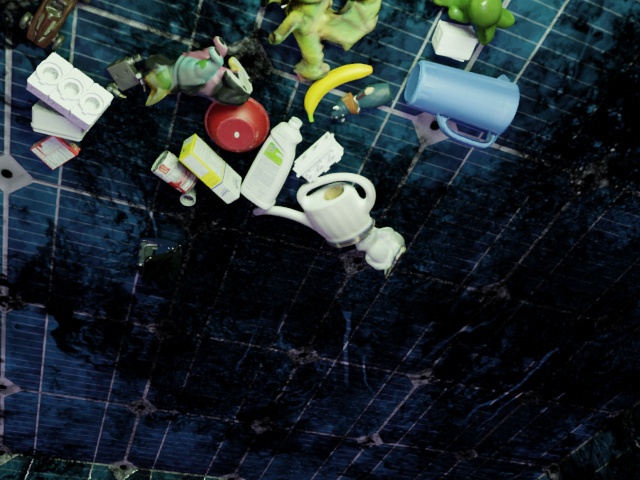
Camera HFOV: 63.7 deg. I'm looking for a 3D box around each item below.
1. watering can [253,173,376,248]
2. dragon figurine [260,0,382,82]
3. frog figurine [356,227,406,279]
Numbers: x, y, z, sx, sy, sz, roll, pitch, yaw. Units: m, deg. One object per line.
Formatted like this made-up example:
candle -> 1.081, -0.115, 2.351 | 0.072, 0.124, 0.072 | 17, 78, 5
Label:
watering can -> 0.004, -0.072, 1.424 | 0.345, 0.106, 0.220 | -18, 126, 25
dragon figurine -> 0.020, -0.509, 1.081 | 0.242, 0.125, 0.402 | 6, 133, -32
frog figurine -> 0.167, 0.014, 1.520 | 0.160, 0.125, 0.134 | 35, 137, 14
